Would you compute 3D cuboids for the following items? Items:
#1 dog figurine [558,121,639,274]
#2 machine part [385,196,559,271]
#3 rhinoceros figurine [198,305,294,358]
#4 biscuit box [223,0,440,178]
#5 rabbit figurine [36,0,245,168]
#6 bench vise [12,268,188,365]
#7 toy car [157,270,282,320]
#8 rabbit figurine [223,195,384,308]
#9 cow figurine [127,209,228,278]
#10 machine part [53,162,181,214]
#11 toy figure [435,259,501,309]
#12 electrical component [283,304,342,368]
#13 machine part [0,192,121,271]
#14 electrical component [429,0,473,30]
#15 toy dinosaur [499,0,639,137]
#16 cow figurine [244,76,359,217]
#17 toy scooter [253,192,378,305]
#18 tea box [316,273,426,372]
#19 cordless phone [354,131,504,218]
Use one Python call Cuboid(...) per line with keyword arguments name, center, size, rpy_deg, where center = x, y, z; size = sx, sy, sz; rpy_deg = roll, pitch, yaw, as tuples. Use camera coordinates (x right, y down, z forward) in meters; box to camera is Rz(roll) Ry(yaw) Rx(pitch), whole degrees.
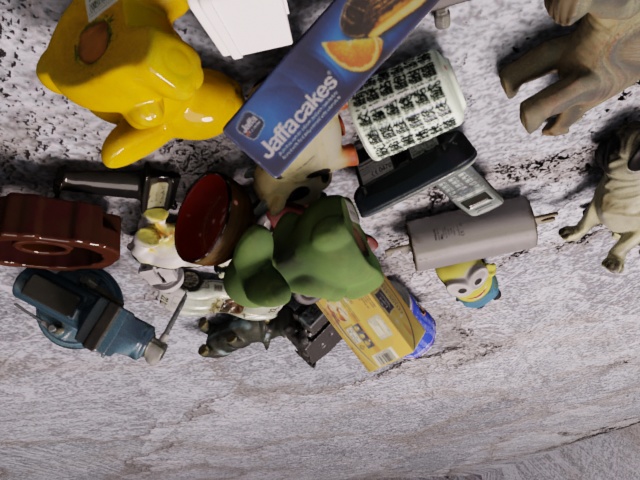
Cuboid(name="dog figurine", center=(0.425, -0.072, 0.704), size=(0.172, 0.121, 0.190), rpy_deg=(-27, 139, -33))
Cuboid(name="machine part", center=(0.212, -0.008, 0.761), size=(0.243, 0.079, 0.079), rpy_deg=(-12, 147, 8))
Cuboid(name="rhinoceros figurine", center=(-0.130, 0.166, 0.962), size=(0.190, 0.073, 0.112), rpy_deg=(-22, 143, 22))
Cuboid(name="biscuit box", center=(0.010, -0.143, 0.437), size=(0.063, 0.059, 0.202), rpy_deg=(42, 99, -9))
Cuboid(name="rabbit figurine", center=(-0.141, -0.129, 0.475), size=(0.162, 0.122, 0.173), rpy_deg=(-32, 160, 22))
Cuboid(name="bench vise", center=(-0.310, 0.110, 0.778), size=(0.224, 0.129, 0.240), rpy_deg=(17, 166, -3))
Cuboid(name="toy car", center=(-0.155, 0.092, 0.859), size=(0.202, 0.056, 0.073), rpy_deg=(6, 145, -21))
Cuboid(name="rabbit figurine", center=(-0.032, 0.033, 0.586), size=(0.170, 0.121, 0.159), rpy_deg=(-25, 176, 14))
Cuboid(name="cow figurine", center=(-0.168, 0.012, 0.723), size=(0.167, 0.068, 0.098), rpy_deg=(13, 148, -23))
Cuboid(name="machine part", center=(-0.235, -0.062, 0.626), size=(0.139, 0.039, 0.084), rpy_deg=(2, 154, -18))
Cuboid(name="toy figure", center=(0.238, 0.061, 0.871), size=(0.082, 0.089, 0.180), rpy_deg=(-54, 146, 4))
Cuboid(name="electrical component", center=(0.000, 0.145, 0.921), size=(0.115, 0.058, 0.134), rpy_deg=(-46, 153, -17))
Cuboid(name="machine part", center=(-0.324, -0.006, 0.634), size=(0.179, 0.056, 0.179), rpy_deg=(0, 165, 0))
Cuboid(name="electrical component", center=(0.119, -0.225, 0.459), size=(0.063, 0.021, 0.093), rpy_deg=(-13, 146, 6))
Cuboid(name="toy dinosaur", center=(0.260, -0.223, 0.426), size=(0.199, 0.105, 0.470), rpy_deg=(-17, 156, 1))
Cuboid(name="cow figurine", center=(-0.029, -0.095, 0.568), size=(0.127, 0.085, 0.194), rpy_deg=(-17, 155, 0))
Cuboid(name="toy scooter", center=(-0.001, -0.002, 0.706), size=(0.135, 0.075, 0.183), rpy_deg=(-23, 122, 9))
Cuboid(name="tea box", center=(0.070, 0.107, 0.828), size=(0.098, 0.169, 0.068), rpy_deg=(-34, -179, 36))
Cuboid(name="cordless phone", center=(0.138, -0.061, 0.665), size=(0.147, 0.089, 0.184), rpy_deg=(-27, 147, 27))
